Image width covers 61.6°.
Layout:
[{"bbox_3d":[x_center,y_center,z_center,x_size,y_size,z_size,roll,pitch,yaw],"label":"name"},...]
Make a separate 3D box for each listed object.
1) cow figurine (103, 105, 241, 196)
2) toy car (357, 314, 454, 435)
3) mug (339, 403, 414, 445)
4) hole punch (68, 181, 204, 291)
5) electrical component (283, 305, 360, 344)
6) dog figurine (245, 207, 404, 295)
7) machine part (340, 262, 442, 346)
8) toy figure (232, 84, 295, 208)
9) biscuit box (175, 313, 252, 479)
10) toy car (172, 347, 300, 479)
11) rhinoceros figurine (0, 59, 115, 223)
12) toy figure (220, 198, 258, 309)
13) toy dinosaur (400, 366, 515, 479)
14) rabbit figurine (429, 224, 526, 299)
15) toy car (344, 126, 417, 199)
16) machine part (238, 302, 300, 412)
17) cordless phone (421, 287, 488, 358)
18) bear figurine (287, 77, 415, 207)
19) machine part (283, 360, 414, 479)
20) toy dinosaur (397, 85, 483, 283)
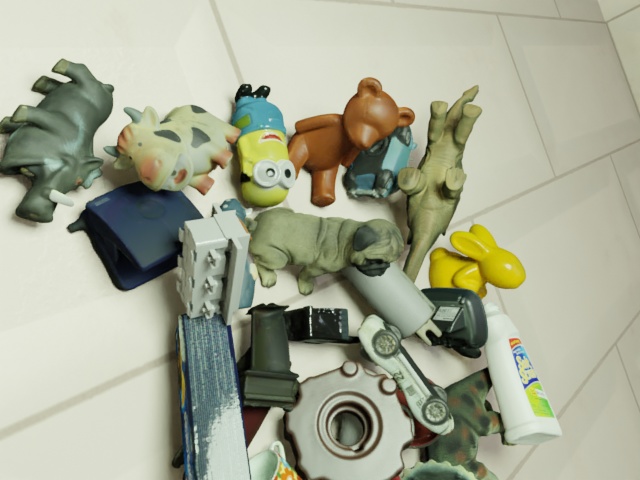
[{"bbox_3d":[-0.174,-0.116,0.655,0.127,0.085,0.195,31,24,-14],"label":"cow figurine"},{"bbox_3d":[0.128,0.198,0.793,0.202,0.056,0.073,54,10,6],"label":"toy car"},{"bbox_3d":[0.082,0.260,0.792,0.080,0.110,0.107,53,34,-56],"label":"mug"},{"bbox_3d":[-0.204,-0.016,0.636,0.142,0.092,0.115,-32,95,-39],"label":"hole punch"},{"bbox_3d":[0.008,0.127,0.787,0.119,0.075,0.047,9,72,-36],"label":"electrical component"},{"bbox_3d":[0.000,-0.005,0.743,0.172,0.191,0.121,16,66,-36],"label":"dog figurine"},{"bbox_3d":[0.100,0.072,0.856,0.243,0.079,0.079,48,48,2],"label":"machine part"},{"bbox_3d":[-0.085,-0.135,0.785,0.082,0.089,0.180,-11,72,-12],"label":"toy figure"},{"bbox_3d":[-0.126,0.185,0.613,0.063,0.059,0.203,0,58,-22],"label":"biscuit box"},{"bbox_3d":[-0.100,0.225,0.673,0.089,0.053,0.202,35,52,-4],"label":"toy car"},{"bbox_3d":[-0.294,-0.109,0.601,0.112,0.073,0.190,38,52,-40],"label":"rhinoceros figurine"},{"bbox_3d":[-0.117,0.016,0.716,0.064,0.058,0.154,-3,79,-16],"label":"toy figure"},{"bbox_3d":[0.238,0.330,0.907,0.192,0.131,0.405,41,47,-26],"label":"toy dinosaur"},{"bbox_3d":[0.299,0.053,1.006,0.122,0.173,0.162,-15,91,-40],"label":"rabbit figurine"},{"bbox_3d":[0.115,-0.134,0.951,0.102,0.109,0.161,37,62,-48],"label":"toy car"},{"bbox_3d":[-0.068,0.144,0.682,0.084,0.039,0.139,11,56,-20],"label":"machine part"},{"bbox_3d":[0.250,0.165,0.944,0.184,0.147,0.089,43,63,-26],"label":"cordless phone"},{"bbox_3d":[0.039,-0.147,0.820,0.120,0.196,0.132,32,58,-34],"label":"bear figurine"},{"bbox_3d":[0.037,0.253,0.721,0.179,0.056,0.179,2,60,-3],"label":"machine part"},{"bbox_3d":[0.200,-0.075,0.947,0.471,0.105,0.198,-65,160,-18],"label":"toy dinosaur"}]
